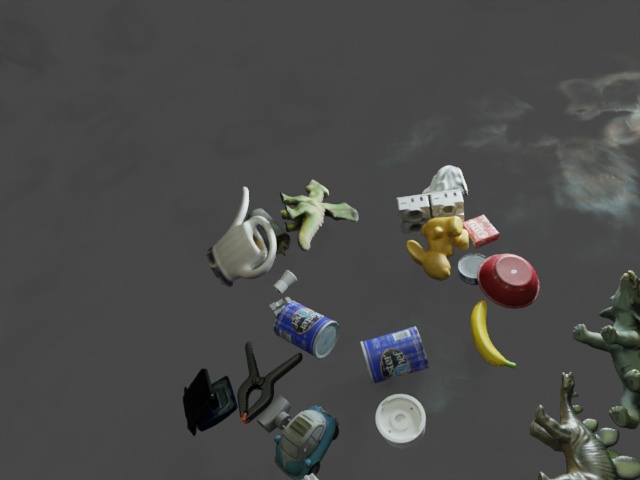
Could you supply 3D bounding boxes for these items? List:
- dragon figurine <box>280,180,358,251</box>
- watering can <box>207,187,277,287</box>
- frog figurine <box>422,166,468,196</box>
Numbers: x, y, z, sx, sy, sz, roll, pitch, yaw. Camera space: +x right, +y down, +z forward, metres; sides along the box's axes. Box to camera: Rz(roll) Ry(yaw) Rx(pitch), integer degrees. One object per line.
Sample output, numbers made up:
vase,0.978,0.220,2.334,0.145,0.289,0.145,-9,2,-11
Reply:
dragon figurine,0.005,-0.081,1.612,0.243,0.119,0.419,-7,34,-15
watering can,-0.250,-0.002,1.594,0.223,0.102,0.355,-36,48,8
frog figurine,0.369,-0.159,1.599,0.159,0.122,0.139,-17,11,13
